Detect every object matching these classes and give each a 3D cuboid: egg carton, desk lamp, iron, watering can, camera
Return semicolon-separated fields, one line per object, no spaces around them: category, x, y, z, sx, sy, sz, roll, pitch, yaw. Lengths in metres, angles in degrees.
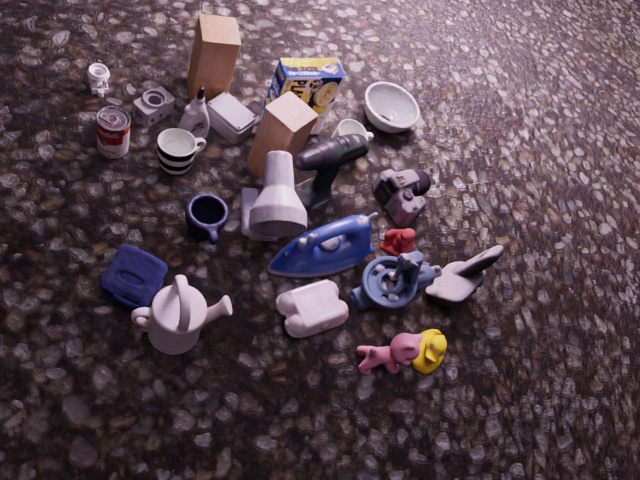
egg carton;-0.016;0.148;1.221;0.151;0.069;0.107;-16;67;-29
desk lamp;-0.105;-0.078;1.234;0.118;0.213;0.203;4;59;-19
iron;0.012;0.005;1.275;0.259;0.141;0.118;-18;68;-30
watering can;-0.253;0.130;1.059;0.173;0.194;0.101;-23;70;-31
camera;0.230;-0.127;1.467;0.137;0.100;0.143;-21;69;-30

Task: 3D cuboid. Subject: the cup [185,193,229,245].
cup;-0.243;-0.028;1.222;0.092;0.095;0.117;-8;64;-26

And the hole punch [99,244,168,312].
hole punch;-0.360;0.078;1.112;0.109;0.091;0.101;27;54;-4

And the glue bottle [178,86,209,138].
glue bottle;-0.285;-0.288;1.316;0.078;0.173;0.037;-34;77;-34

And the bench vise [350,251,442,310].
bench vise;0.184;0.067;1.257;0.208;0.219;0.121;-30;74;-33

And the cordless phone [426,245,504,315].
cordless phone;0.341;0.081;1.332;0.094;0.185;0.148;42;54;7

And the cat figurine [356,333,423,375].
cat figurine;0.154;0.234;1.206;0.128;0.117;0.067;1;60;-21

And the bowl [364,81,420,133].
bowl;0.190;-0.359;1.610;0.168;0.074;0.167;10;57;-16

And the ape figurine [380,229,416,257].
ape figurine;0.198;0.001;1.382;0.076;0.092;0.077;-8;63;-25

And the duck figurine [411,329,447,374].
duck figurine;0.249;0.236;1.262;0.077;0.086;0.105;31;54;-1

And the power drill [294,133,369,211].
power drill;0.007;-0.161;1.333;0.230;0.208;0.075;-32;75;-33
